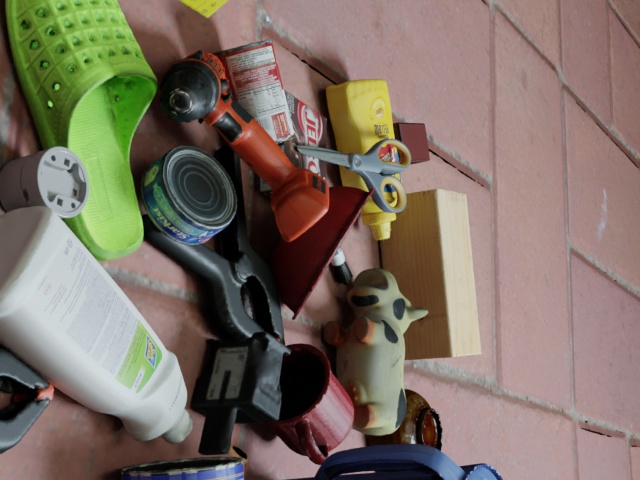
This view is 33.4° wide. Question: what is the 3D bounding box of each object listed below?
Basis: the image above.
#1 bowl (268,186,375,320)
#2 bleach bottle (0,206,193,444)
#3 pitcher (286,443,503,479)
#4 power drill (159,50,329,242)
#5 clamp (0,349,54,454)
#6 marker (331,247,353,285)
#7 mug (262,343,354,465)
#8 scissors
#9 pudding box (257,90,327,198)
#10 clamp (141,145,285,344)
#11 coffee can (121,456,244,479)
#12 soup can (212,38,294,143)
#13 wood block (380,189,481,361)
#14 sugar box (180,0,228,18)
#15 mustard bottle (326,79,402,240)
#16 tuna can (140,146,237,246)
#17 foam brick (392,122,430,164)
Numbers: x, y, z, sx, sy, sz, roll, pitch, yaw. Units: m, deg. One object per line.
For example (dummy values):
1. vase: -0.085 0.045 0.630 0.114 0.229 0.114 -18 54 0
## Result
1. bowl: -0.007 0.001 1.106 0.055 0.162 0.162 32 42 2
2. bleach bottle: -0.178 0.090 0.847 0.250 0.068 0.102 57 41 -39
3. pitcher: 0.049 0.271 1.001 0.144 0.243 0.149 20 66 -55
4. power drill: -0.069 -0.088 0.967 0.187 0.057 0.184 50 12 -13
5. clamp: -0.252 0.124 0.737 0.171 0.039 0.120 19 68 -56
6. marker: 0.010 -0.001 1.219 0.020 0.020 0.121 -53 127 -50
7. mug: -0.013 0.172 1.062 0.081 0.093 0.117 56 9 -43
8. scissors: 0.044 -0.069 1.201 0.201 0.016 0.096 -15 97 -50
9. pudding box: -0.029 -0.094 1.157 0.089 0.039 0.113 25 62 -55
10. clamp: -0.093 0.029 1.024 0.164 0.036 0.210 -38 112 -53
11. coffee can: -0.110 0.255 0.880 0.102 0.103 0.140 6 78 -58
12. soup can: -0.069 -0.145 1.075 0.068 0.069 0.102 -30 110 -57
13. wood block: 0.137 0.046 1.348 0.090 0.091 0.206 5 79 -58
14. sugar box: -0.155 -0.276 0.959 0.176 0.048 0.093 20 39 -53
15. mustard bottle: 0.059 -0.095 1.284 0.096 0.058 0.191 -14 96 -57
16. tuna can: -0.116 -0.041 0.955 0.086 0.034 0.086 27 47 -34
17. foam brick: 0.099 -0.121 1.361 0.078 0.053 0.051 -9 90 -60
